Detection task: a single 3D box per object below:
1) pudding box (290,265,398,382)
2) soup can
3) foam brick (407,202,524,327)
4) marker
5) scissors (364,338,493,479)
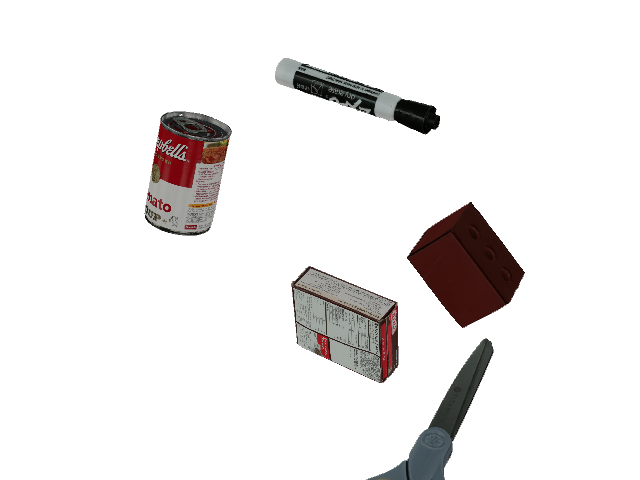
[{"bbox_3d":[0.026,0.087,1.102,0.114,0.090,0.039,20,44,27],"label":"pudding box"},{"bbox_3d":[-0.128,-0.064,1.023,0.068,0.102,0.068,12,24,-6],"label":"soup can"},{"bbox_3d":[0.119,0.021,0.867,0.051,0.078,0.052,-33,9,36],"label":"foam brick"},{"bbox_3d":[0.024,-0.096,0.710,0.121,0.020,0.020,22,10,25],"label":"marker"},{"bbox_3d":[0.072,0.124,0.569,0.096,0.016,0.201,26,45,33],"label":"scissors"}]
